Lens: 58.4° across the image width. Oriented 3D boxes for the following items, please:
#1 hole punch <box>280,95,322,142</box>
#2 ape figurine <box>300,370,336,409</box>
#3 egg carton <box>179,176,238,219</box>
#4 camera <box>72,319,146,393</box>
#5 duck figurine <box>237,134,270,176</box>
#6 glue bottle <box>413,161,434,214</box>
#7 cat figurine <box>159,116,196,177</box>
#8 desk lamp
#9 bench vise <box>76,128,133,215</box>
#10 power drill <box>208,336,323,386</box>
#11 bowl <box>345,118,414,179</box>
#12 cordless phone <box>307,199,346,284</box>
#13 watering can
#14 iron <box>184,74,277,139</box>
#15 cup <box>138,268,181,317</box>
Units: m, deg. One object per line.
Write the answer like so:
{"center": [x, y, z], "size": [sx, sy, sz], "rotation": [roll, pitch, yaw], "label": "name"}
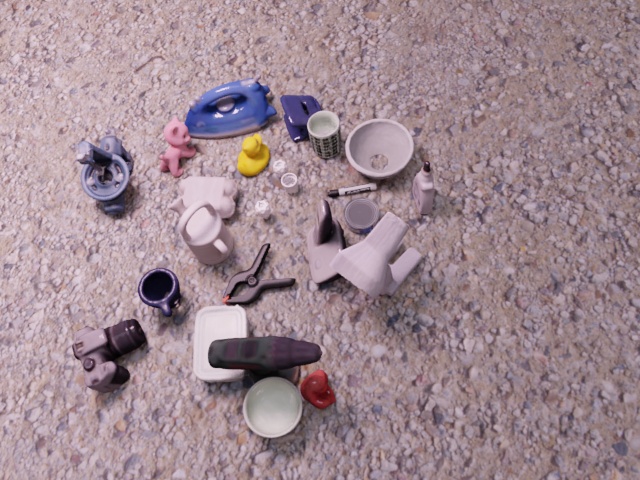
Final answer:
{"center": [-0.044, -0.327, 1.477], "size": [0.101, 0.091, 0.108], "rotation": [-20, 65, -3], "label": "hole punch"}
{"center": [-0.005, 0.304, 1.181], "size": [0.076, 0.092, 0.078], "rotation": [10, 67, 10], "label": "ape figurine"}
{"center": [-0.277, -0.102, 1.409], "size": [0.150, 0.069, 0.107], "rotation": [1, 65, 6], "label": "egg carton"}
{"center": [-0.455, 0.239, 1.252], "size": [0.137, 0.101, 0.143], "rotation": [-25, 65, -6], "label": "camera"}
{"center": [-0.173, -0.220, 1.444], "size": [0.077, 0.086, 0.105], "rotation": [24, 70, 16], "label": "duck figurine"}
{"center": [0.240, -0.130, 1.312], "size": [0.037, 0.173, 0.078], "rotation": [-12, 64, 1], "label": "glue bottle"}
{"center": [-0.371, -0.245, 1.458], "size": [0.067, 0.118, 0.128], "rotation": [19, 69, 14], "label": "cat figurine"}
{"center": [0.123, 0.041, 1.222], "size": [0.117, 0.214, 0.203], "rotation": [36, 74, 20], "label": "desk lamp"}
{"center": [-0.538, -0.192, 1.393], "size": [0.121, 0.220, 0.207], "rotation": [-23, 65, -5], "label": "bench vise"}
{"center": [-0.100, 0.243, 1.154], "size": [0.229, 0.208, 0.075], "rotation": [0, 65, 6], "label": "power drill"}
{"center": [0.147, -0.213, 1.414], "size": [0.167, 0.075, 0.167], "rotation": [-2, 65, 5], "label": "bowl"}
{"center": [0.012, 0.005, 1.266], "size": [0.094, 0.185, 0.147], "rotation": [-11, 65, 1], "label": "cordless phone"}
{"center": [-0.275, -0.028, 1.305], "size": [0.172, 0.194, 0.101], "rotation": [18, 68, 14], "label": "watering can"}
{"center": [-0.250, -0.349, 1.480], "size": [0.258, 0.141, 0.118], "rotation": [-18, 65, -2], "label": "iron"}
{"center": [-0.347, 0.131, 1.294], "size": [0.092, 0.095, 0.117], "rotation": [-26, 65, -6], "label": "cup"}
